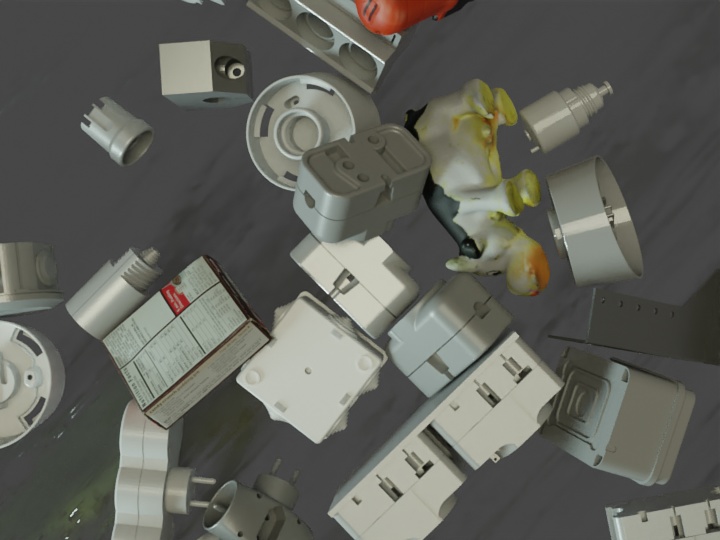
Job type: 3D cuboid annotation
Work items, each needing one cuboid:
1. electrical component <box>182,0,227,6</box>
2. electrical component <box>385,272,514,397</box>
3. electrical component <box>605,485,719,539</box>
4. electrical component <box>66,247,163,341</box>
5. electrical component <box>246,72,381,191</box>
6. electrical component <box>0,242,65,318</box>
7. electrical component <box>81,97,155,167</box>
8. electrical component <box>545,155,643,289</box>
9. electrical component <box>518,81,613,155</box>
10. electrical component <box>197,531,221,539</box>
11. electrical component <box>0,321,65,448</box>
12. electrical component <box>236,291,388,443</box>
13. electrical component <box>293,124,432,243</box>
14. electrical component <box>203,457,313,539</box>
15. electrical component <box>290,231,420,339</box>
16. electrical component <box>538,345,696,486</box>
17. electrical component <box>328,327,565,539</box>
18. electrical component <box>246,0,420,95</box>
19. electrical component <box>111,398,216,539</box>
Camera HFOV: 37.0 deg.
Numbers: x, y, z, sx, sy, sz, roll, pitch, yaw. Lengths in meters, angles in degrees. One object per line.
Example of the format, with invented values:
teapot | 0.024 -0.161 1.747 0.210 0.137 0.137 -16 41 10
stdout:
electrical component | -0.147 -0.254 0.808 0.089 0.150 0.061 24 91 3
electrical component | 0.064 0.047 0.820 0.059 0.095 0.054 45 50 3
electrical component | 0.242 0.206 0.830 0.089 0.050 0.055 -11 89 3
electrical component | -0.192 0.013 0.862 0.081 0.043 0.043 -45 87 2
electrical component | -0.038 -0.109 0.856 0.099 0.064 0.099 2 97 15
electrical component | -0.277 0.009 0.851 0.080 0.080 0.051 -9 84 4
electrical component | -0.196 -0.112 0.866 0.046 0.040 0.040 39 92 9
electrical component | 0.178 -0.035 0.815 0.064 0.099 0.099 -16 89 9
electrical component | 0.161 -0.123 0.842 0.078 0.040 0.040 -31 88 3
electrical component | -0.112 0.242 0.856 0.048 0.048 0.062 -42 94 3
electrical component | -0.287 0.089 0.858 0.099 0.064 0.099 0 90 4
electrical component | -0.038 0.077 0.851 0.100 0.048 0.099 37 93 2
electrical component | 0.001 -0.062 0.801 0.095 0.059 0.053 -23 58 -29
electrical component | -0.072 0.188 0.849 0.077 0.043 0.079 37 60 -20
electrical component | 0.000 0.000 0.845 0.095 0.054 0.059 45 92 3
electrical component | 0.189 0.107 0.800 0.057 0.113 0.078 18 91 -15
electrical component | 0.067 0.130 0.814 0.186 0.105 0.060 -44 87 2
electrical component | -0.019 -0.203 0.839 0.121 0.078 0.063 36 63 3
electrical component | -0.152 0.174 0.854 0.074 0.052 0.138 5 90 4
